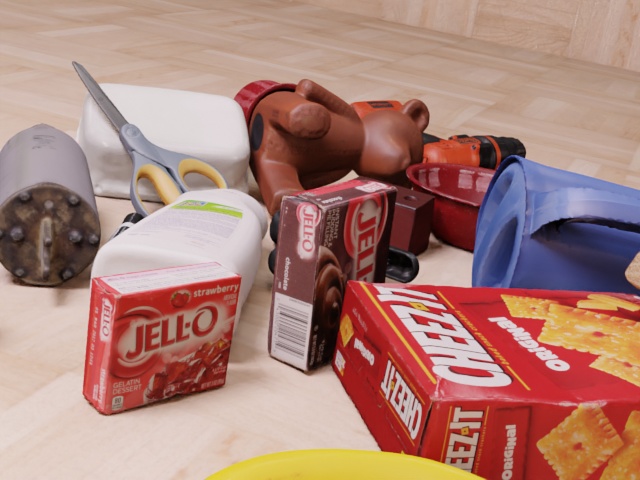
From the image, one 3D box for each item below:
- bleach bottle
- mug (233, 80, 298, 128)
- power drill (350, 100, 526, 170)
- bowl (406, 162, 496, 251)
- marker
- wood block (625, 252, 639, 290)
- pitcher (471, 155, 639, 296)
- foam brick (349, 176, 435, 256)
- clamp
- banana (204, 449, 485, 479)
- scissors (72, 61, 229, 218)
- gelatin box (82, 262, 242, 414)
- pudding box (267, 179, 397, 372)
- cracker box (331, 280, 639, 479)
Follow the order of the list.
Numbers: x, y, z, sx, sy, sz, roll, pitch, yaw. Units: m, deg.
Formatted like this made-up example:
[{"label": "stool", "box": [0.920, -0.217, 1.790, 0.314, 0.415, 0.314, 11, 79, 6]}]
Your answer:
[{"label": "bleach bottle", "box": [-0.082, 0.006, 0.791, 0.102, 0.068, 0.250, 12, 16, 6]}, {"label": "mug", "box": [-0.063, -0.128, 1.191, 0.117, 0.093, 0.082, -32, 25, -11]}, {"label": "power drill", "box": [0.135, -0.121, 1.297, 0.184, 0.057, 0.188, -9, 25, -44]}, {"label": "bowl", "box": [0.157, -0.027, 1.021, 0.162, 0.055, 0.162, 9, 18, -3]}, {"label": "marker", "box": [-0.155, 0.003, 0.830, 0.020, 0.020, 0.121, 9, 18, -1]}, {"label": "wood block", "box": [0.303, 0.050, 0.674, 0.205, 0.090, 0.091, 33, 5, -30]}, {"label": "pitcher", "box": [0.243, 0.021, 0.799, 0.242, 0.145, 0.149, 11, 24, -6]}, {"label": "foam brick", "box": [0.057, -0.020, 0.957, 0.078, 0.051, 0.052, 17, 20, 21]}, {"label": "clamp", "box": [-0.006, 0.001, 0.883, 0.120, 0.039, 0.172, 6, 11, -25]}, {"label": "banana", "box": [0.014, 0.129, 0.512, 0.197, 0.037, 0.070, 1, 38, -21]}, {"label": "scissors", "box": [-0.146, -0.087, 0.940, 0.096, 0.016, 0.202, -8, 58, -28]}, {"label": "gelatin box", "box": [-0.091, 0.055, 0.616, 0.089, 0.073, 0.030, -7, 25, -43]}, {"label": "pudding box", "box": [0.009, 0.020, 0.709, 0.039, 0.113, 0.089, 19, 21, 32]}, {"label": "cracker box", "box": [0.133, 0.084, 0.645, 0.213, 0.072, 0.164, 3, 18, -17]}]
